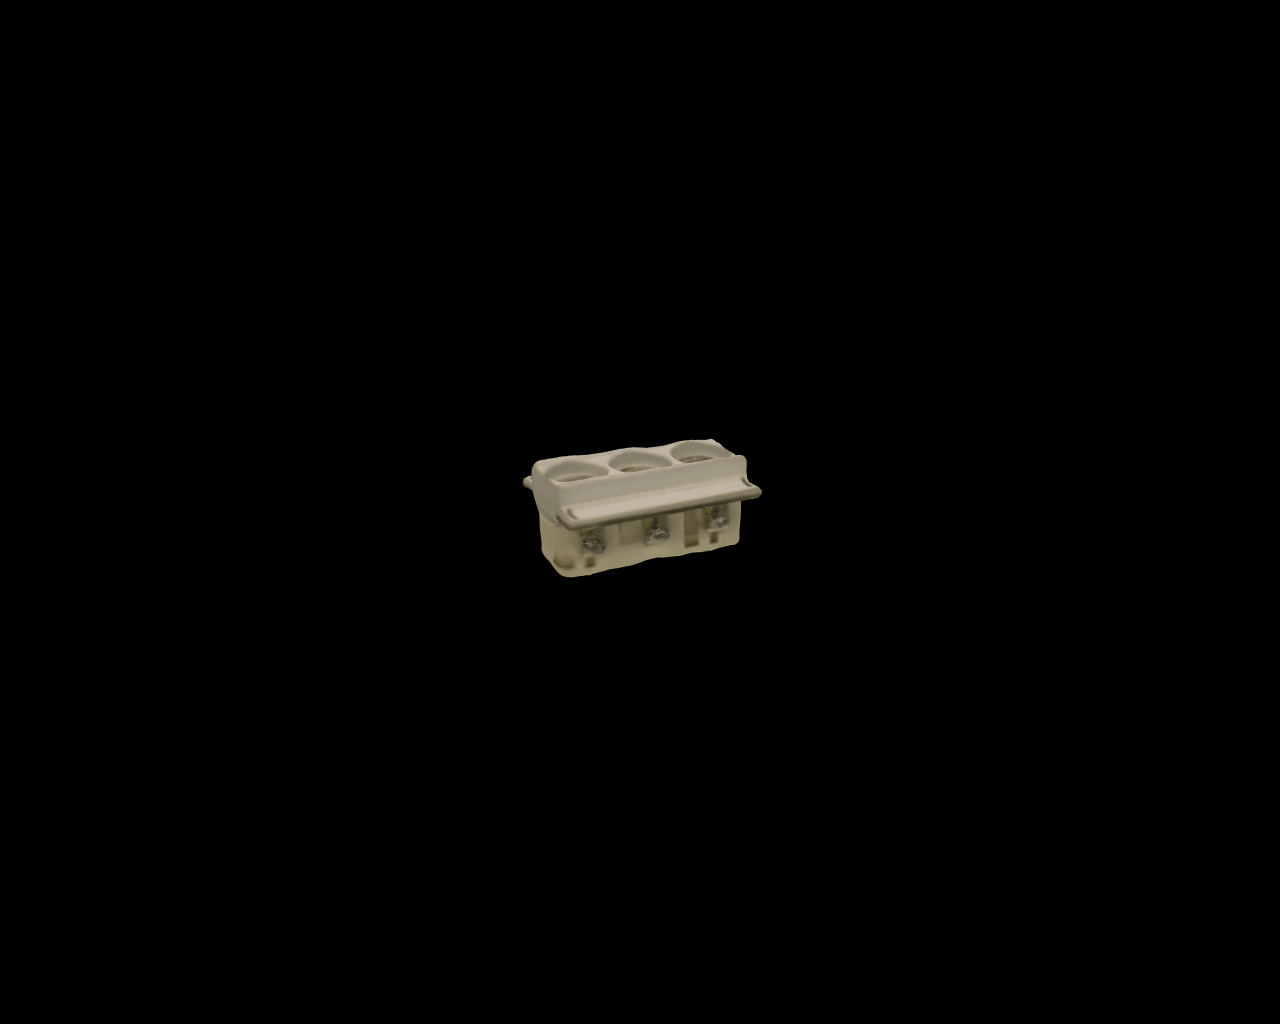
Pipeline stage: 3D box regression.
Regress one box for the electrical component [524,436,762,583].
[{"bbox_3d":[0.001,-0.003,0.650,0.121,0.063,0.079,-10,24,-22],"label":"electrical component"}]
